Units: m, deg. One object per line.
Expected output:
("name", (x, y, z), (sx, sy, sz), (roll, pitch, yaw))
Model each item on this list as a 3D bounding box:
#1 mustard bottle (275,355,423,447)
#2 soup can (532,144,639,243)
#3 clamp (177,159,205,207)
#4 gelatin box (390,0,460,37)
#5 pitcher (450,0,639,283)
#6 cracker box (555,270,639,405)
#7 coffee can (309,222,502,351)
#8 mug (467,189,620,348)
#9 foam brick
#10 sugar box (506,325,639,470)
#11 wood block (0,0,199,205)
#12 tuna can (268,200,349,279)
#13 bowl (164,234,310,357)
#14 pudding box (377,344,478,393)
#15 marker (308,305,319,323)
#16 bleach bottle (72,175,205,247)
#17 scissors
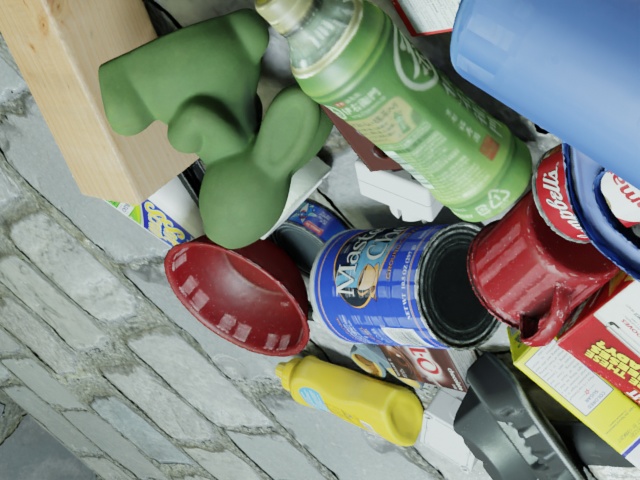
("mustard bottle", (0.023, 0.176, 1.230), (0.192, 0.058, 0.096), (15, 158, 38))
("soup can", (0.189, -0.043, 0.660), (0.068, 0.068, 0.102), (42, 153, -9))
("clamp", (-0.130, -0.095, 1.011), (0.171, 0.039, 0.120), (45, 142, -10))
("gelatin box", (0.075, -0.165, 0.647), (0.089, 0.030, 0.073), (4, 137, 52))
("pitcher", (0.188, -0.068, 0.543), (0.243, 0.149, 0.145), (33, 164, 17))
("cracker box", (0.277, 0.060, 0.710), (0.164, 0.072, 0.214), (37, 155, 6))
("coffee can", (0.073, 0.039, 0.897), (0.141, 0.102, 0.102), (-3, 133, 53))
("mug", (0.160, 0.018, 0.747), (0.093, 0.117, 0.082), (19, 150, -8))
("foam brick", (0.045, -0.096, 0.772), (0.053, 0.051, 0.078), (-2, 134, 53))
("sugar box", (0.230, 0.127, 0.857), (0.176, 0.048, 0.093), (42, -165, -4))
("wood block", (-0.190, -0.143, 0.908), (0.090, 0.090, 0.206), (11, 133, 43))
("tuna can", (-0.007, 0.001, 1.014), (0.086, 0.033, 0.086), (30, 153, 17))
("bowl", (-0.070, 0.042, 1.040), (0.162, 0.055, 0.162), (22, 145, 16))
("pudding box", (0.095, 0.092, 1.027), (0.090, 0.039, 0.113), (8, 141, 44))
("marker", (0.020, 0.084, 1.130), (0.121, 0.020, 0.020), (9, 142, 45))
("bleach bottle", (-0.134, -0.024, 1.106), (0.250, 0.068, 0.103), (38, 150, -6))
("scissors", (0.061, 0.112, 1.086), (0.096, 0.016, 0.201), (22, 163, 15))
